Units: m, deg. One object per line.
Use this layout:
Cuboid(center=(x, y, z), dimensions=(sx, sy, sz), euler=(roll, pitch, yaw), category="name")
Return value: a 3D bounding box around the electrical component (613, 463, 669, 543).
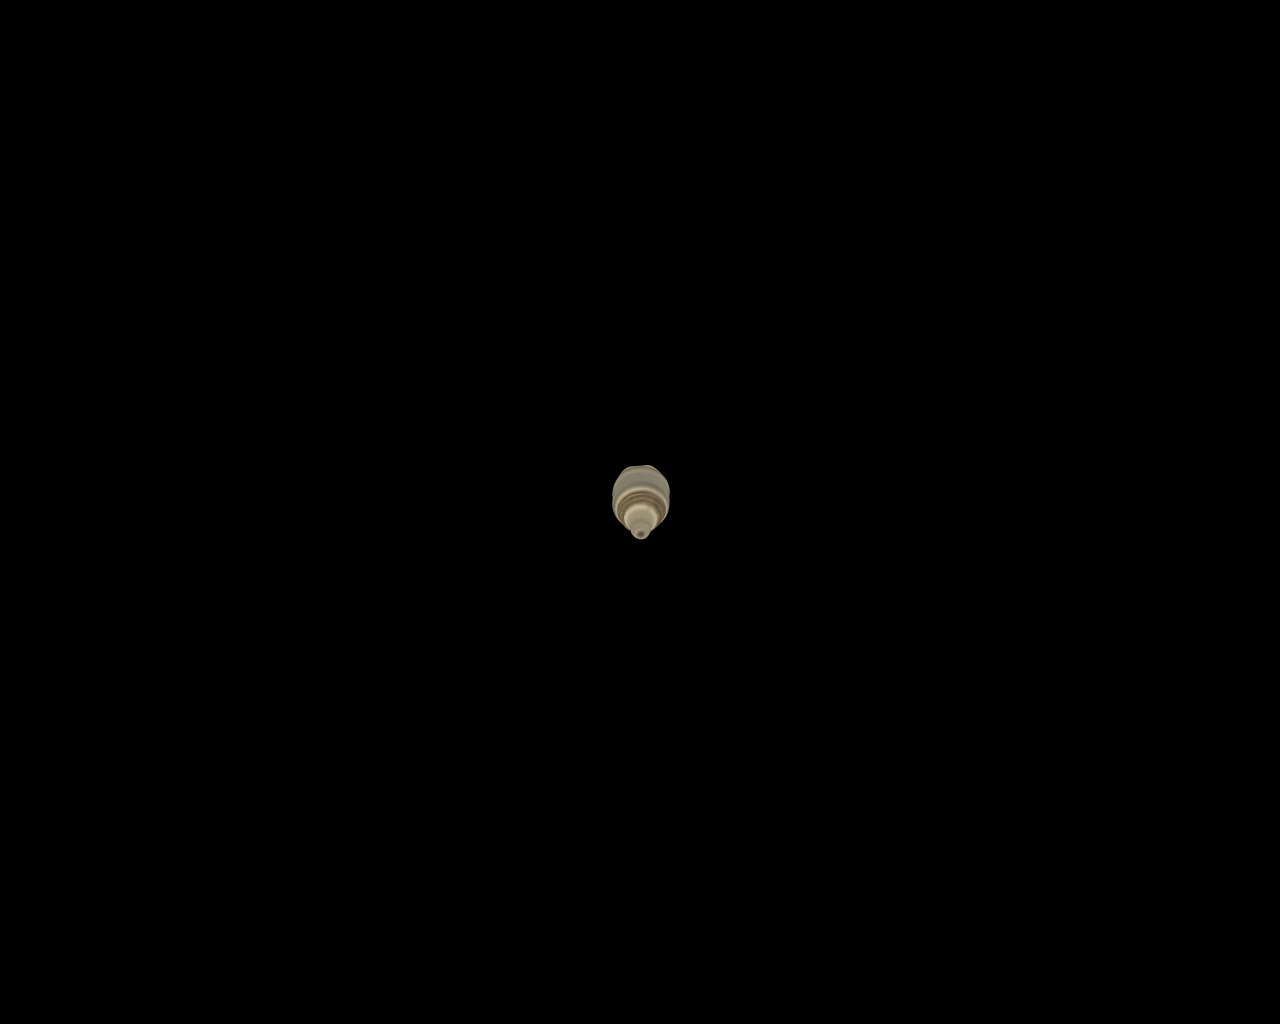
Cuboid(center=(0.001, -0.003, 0.650), dimensions=(0.035, 0.035, 0.061), euler=(0, 31, 0), category="electrical component")
